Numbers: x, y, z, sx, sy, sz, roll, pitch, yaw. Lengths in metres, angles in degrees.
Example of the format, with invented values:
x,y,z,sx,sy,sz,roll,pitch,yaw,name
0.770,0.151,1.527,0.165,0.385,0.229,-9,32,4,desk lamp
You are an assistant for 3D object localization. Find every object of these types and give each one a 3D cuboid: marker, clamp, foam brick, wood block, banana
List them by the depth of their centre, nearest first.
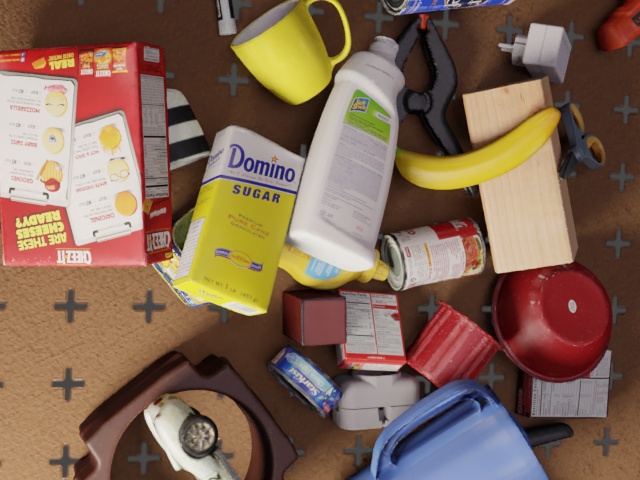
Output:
x,y,z,sx,sy,sz,roll,pitch,yaw,name
-0.107,-0.282,1.147,0.020,0.020,0.121,-10,96,-17,marker
0.167,-0.093,1.160,0.198,0.037,0.069,-10,115,17,banana
-0.007,0.084,1.173,0.053,0.078,0.051,-2,95,-16,foam brick
0.117,-0.149,1.216,0.164,0.036,0.210,11,89,-10,clamp
0.230,-0.075,1.217,0.090,0.090,0.206,-9,98,19,wood block
0.215,0.266,1.277,0.171,0.039,0.120,12,85,-12,clamp

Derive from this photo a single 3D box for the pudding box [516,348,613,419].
x,y,z,sx,sy,sz,roll,pitch,yaw,name
0.297,0.171,1.297,0.113,0.039,0.090,4,91,-16,pudding box

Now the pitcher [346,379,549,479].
x,y,z,sx,sy,sz,roll,pitch,yaw,name
0.118,0.267,1.179,0.243,0.145,0.149,-31,73,0,pitcher

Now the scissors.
x,y,z,sx,sy,sz,roll,pitch,yaw,name
0.286,-0.115,1.224,0.016,0.201,0.096,-29,81,29,scissors

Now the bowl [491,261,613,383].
x,y,z,sx,sy,sz,roll,pitch,yaw,name
0.285,0.085,1.254,0.162,0.055,0.162,5,73,-17,bowl

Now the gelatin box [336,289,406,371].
x,y,z,sx,sy,sz,roll,pitch,yaw,name
0.054,0.101,1.199,0.073,0.030,0.089,5,58,-18,gelatin box

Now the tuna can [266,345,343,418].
x,y,z,sx,sy,sz,roll,pitch,yaw,name
-0.016,0.154,1.170,0.086,0.086,0.033,46,78,-15,tuna can

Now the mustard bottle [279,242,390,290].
x,y,z,sx,sy,sz,roll,pitch,yaw,name
-0.008,0.001,1.177,0.191,0.058,0.096,24,81,-18,mustard bottle

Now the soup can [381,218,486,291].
x,y,z,sx,sy,sz,roll,pitch,yaw,name
0.128,0.017,1.217,0.102,0.069,0.068,-11,97,-16,soup can

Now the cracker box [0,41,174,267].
x,y,z,sx,sy,sz,roll,pitch,yaw,name
-0.232,-0.083,1.054,0.164,0.072,0.214,0,95,21,cracker box

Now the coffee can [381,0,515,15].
x,y,z,sx,sy,sz,roll,pitch,yaw,name
0.143,-0.307,1.183,0.140,0.103,0.103,-9,96,-17,coffee can

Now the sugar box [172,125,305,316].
x,y,z,sx,sy,sz,roll,pitch,yaw,name
-0.079,-0.020,1.080,0.093,0.048,0.176,24,69,-28,sugar box

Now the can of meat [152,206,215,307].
x,y,z,sx,sy,sz,roll,pitch,yaw,name
-0.129,0.021,1.119,0.057,0.084,0.102,-45,106,-32,can of meat

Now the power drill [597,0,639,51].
x,y,z,sx,sy,sz,roll,pitch,yaw,name
0.322,-0.321,1.263,0.184,0.057,0.187,-39,104,-12,power drill

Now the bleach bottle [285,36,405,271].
x,y,z,sx,sy,sz,roll,pitch,yaw,name
0.043,-0.100,1.144,0.102,0.068,0.250,25,72,-23,bleach bottle

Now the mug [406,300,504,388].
x,y,z,sx,sy,sz,roll,pitch,yaw,name
0.154,0.134,1.230,0.081,0.093,0.117,-52,142,-3,mug
